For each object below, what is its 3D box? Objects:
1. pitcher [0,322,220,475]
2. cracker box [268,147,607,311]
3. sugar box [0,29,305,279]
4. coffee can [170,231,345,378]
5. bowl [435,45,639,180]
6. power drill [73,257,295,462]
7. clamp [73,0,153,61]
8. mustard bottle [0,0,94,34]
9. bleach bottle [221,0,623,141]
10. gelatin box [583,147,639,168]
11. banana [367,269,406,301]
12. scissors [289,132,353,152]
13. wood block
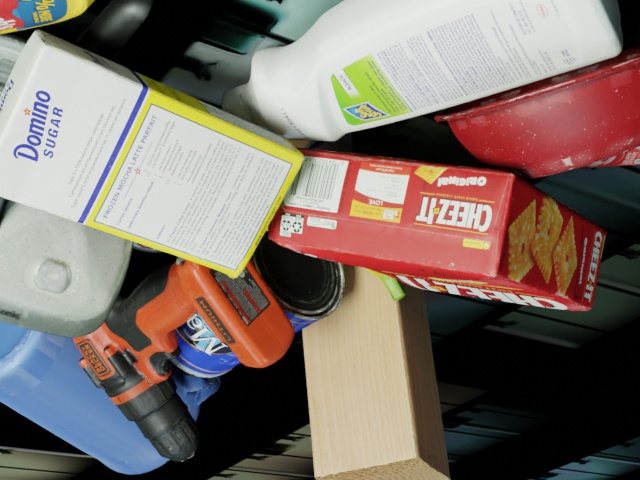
[{"bbox_3d":[-0.214,0.116,0.981,0.145,0.149,0.242,29,169,36],"label":"pitcher"},{"bbox_3d":[0.088,-0.002,0.741,0.164,0.072,0.213,9,175,30],"label":"cracker box"},{"bbox_3d":[-0.106,-0.048,0.639,0.176,0.048,0.093,23,103,-29],"label":"sugar box"},{"bbox_3d":[-0.063,0.044,0.891,0.102,0.103,0.141,19,143,-38],"label":"coffee can"},{"bbox_3d":[0.156,-0.077,0.668,0.162,0.055,0.162,-18,-173,2],"label":"bowl"},{"bbox_3d":[-0.111,0.084,0.838,0.188,0.057,0.184,-25,104,37],"label":"power drill"},{"bbox_3d":[-0.162,-0.078,0.706,0.210,0.036,0.164,-14,142,19],"label":"clamp"},{"bbox_3d":[-0.178,-0.140,0.554,0.191,0.058,0.096,-13,164,-11],"label":"mustard bottle"},{"bbox_3d":[0.047,-0.120,0.650,0.251,0.068,0.102,-15,137,26],"label":"bleach bottle"},{"bbox_3d":[0.211,-0.085,0.778,0.073,0.030,0.089,-4,152,-3],"label":"gelatin box"},{"bbox_3d":[-0.006,-0.011,0.837,0.197,0.069,0.037,21,127,-34],"label":"banana"},{"bbox_3d":[0.032,-0.086,0.744,0.202,0.016,0.096,-21,133,25],"label":"scissors"},{"bbox_3d":[0.044,0.105,0.915,0.091,0.206,0.090,-16,150,19],"label":"wood block"}]
